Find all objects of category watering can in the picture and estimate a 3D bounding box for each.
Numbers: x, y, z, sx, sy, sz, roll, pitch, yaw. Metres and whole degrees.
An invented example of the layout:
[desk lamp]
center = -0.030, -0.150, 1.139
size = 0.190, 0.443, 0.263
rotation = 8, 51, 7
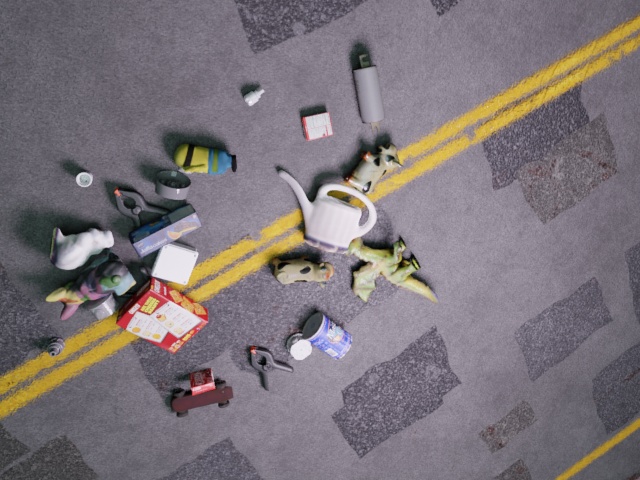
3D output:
[watering can]
center = 0.005, -0.083, 1.647
size = 0.347, 0.105, 0.223
rotation = 18, 98, -8

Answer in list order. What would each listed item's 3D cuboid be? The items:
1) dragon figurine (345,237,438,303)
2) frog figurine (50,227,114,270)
[dragon figurine]
center = 0.225, 0.126, 1.784
size = 0.241, 0.124, 0.405
rotation = -31, 110, 11
[frog figurine]
center = -0.669, 0.024, 1.450
size = 0.159, 0.125, 0.134
rotation = 7, 136, -28
